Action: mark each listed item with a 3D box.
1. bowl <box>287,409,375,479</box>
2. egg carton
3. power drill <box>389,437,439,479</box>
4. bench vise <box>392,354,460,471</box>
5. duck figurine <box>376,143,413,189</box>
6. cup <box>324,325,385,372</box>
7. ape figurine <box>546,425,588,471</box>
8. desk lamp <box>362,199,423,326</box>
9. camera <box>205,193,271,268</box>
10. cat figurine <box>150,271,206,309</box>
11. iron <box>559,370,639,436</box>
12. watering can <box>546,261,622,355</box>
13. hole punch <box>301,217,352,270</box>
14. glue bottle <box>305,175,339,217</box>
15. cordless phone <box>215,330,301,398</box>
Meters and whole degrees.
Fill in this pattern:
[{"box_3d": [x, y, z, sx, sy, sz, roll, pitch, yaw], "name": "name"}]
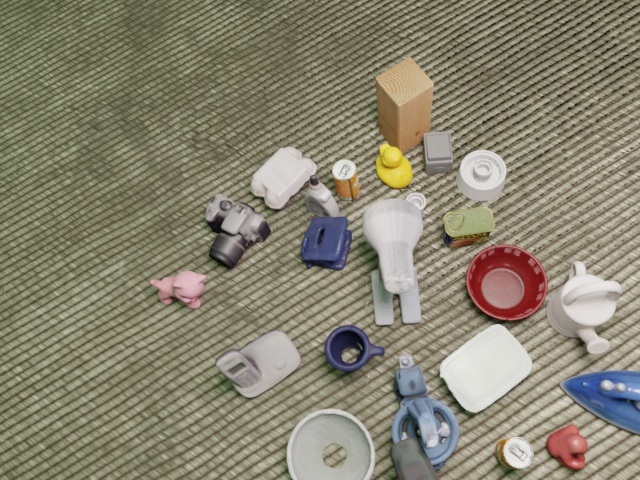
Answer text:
[{"box_3d": [0.023, 0.412, 1.096, 0.167, 0.075, 0.167, -2, 69, 7], "name": "bowl"}, {"box_3d": [-0.086, -0.144, 1.326, 0.107, 0.069, 0.150, 39, 79, 19], "name": "egg carton"}, {"box_3d": [0.191, 0.457, 0.984, 0.075, 0.208, 0.229, -25, 68, -2], "name": "power drill"}, {"box_3d": [0.170, 0.313, 1.036, 0.121, 0.220, 0.207, -31, 68, -5], "name": "bench vise"}, {"box_3d": [0.167, -0.173, 1.295, 0.077, 0.086, 0.104, -31, 68, -5], "name": "duck figurine"}, {"box_3d": [0.072, 0.225, 1.150, 0.117, 0.095, 0.092, 2, 69, 8], "name": "cup"}, {"box_3d": [0.458, 0.375, 1.043, 0.076, 0.092, 0.078, 15, 72, 13], "name": "ape figurine"}, {"box_3d": [0.152, 0.048, 1.143, 0.118, 0.214, 0.203, -6, 68, 6], "name": "desk lamp"}, {"box_3d": [-0.204, -0.018, 1.276, 0.143, 0.101, 0.137, 26, 75, 16], "name": "camera"}, {"box_3d": [-0.302, 0.101, 1.234, 0.127, 0.118, 0.067, 5, 70, 10], "name": "cat figurine"}, {"box_3d": [0.582, 0.286, 1.034, 0.258, 0.141, 0.119, 11, 71, 11], "name": "iron"}, {"box_3d": [0.504, 0.124, 1.078, 0.101, 0.194, 0.172, -25, 68, -2], "name": "watering can"}, {"box_3d": [0.011, 0.004, 1.244, 0.101, 0.091, 0.109, 9, 71, 11], "name": "hole punch"}, {"box_3d": [-0.002, -0.097, 1.241, 0.078, 0.173, 0.037, 28, 75, 17], "name": "glue bottle"}, {"box_3d": [-0.124, 0.233, 1.124, 0.147, 0.185, 0.094, -36, 69, -6], "name": "cordless phone"}]
